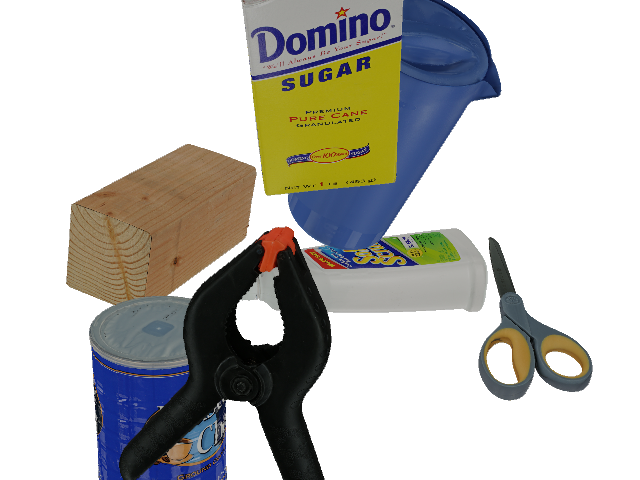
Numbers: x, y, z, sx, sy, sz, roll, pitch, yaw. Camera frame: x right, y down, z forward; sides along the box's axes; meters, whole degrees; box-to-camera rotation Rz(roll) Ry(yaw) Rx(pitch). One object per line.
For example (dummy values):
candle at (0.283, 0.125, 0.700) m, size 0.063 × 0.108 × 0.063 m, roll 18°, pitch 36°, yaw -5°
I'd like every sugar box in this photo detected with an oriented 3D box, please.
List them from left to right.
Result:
sugar box at (0.002, -0.100, 0.664) m, size 0.093 × 0.048 × 0.176 m, roll -7°, pitch -33°, yaw -2°

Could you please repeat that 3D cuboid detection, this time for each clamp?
clamp at (-0.049, 0.075, 0.575) m, size 0.120 × 0.171 × 0.039 m, roll 4°, pitch 15°, yaw 1°

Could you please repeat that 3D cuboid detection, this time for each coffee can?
coffee can at (-0.124, 0.128, 0.827) m, size 0.103 × 0.140 × 0.103 m, roll 2°, pitch 24°, yaw -1°

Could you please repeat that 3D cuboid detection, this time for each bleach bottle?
bleach bottle at (0.039, 0.040, 1.117) m, size 0.250 × 0.068 × 0.102 m, roll -5°, pitch 30°, yaw -13°

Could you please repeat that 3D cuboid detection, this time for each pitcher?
pitcher at (0.043, -0.109, 1.002) m, size 0.144 × 0.149 × 0.243 m, roll -11°, pitch -35°, yaw -32°

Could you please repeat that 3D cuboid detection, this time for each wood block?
wood block at (-0.155, -0.018, 1.076) m, size 0.090 × 0.091 × 0.205 m, roll 20°, pitch 28°, yaw 18°

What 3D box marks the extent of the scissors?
scissors at (0.176, 0.061, 0.880) m, size 0.096 × 0.016 × 0.201 m, roll 9°, pitch 37°, yaw 10°
